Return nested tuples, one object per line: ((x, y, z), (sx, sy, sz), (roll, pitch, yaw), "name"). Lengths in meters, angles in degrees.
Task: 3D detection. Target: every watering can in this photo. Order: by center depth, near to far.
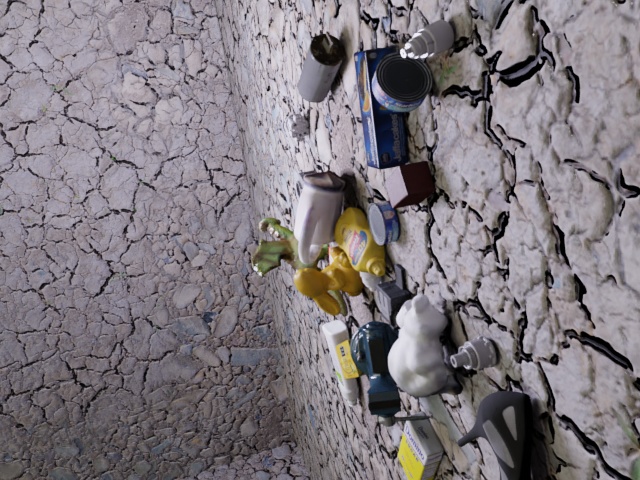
((0.004, -0.064, 1.281), (0.351, 0.104, 0.222), (-46, -32, -75), "watering can")

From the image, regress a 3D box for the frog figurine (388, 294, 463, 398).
((0.168, 0.182, 0.883), (0.140, 0.122, 0.157), (-87, -21, -67), "frog figurine")

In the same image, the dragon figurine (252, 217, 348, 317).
((-0.083, 0.069, 1.538), (0.119, 0.243, 0.419), (99, 156, -46), "dragon figurine")
